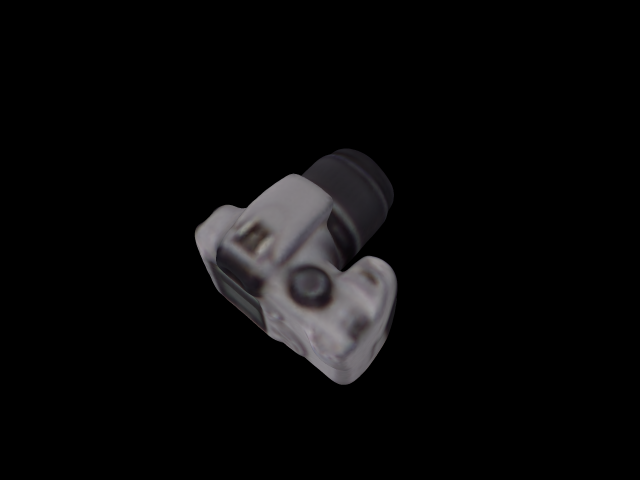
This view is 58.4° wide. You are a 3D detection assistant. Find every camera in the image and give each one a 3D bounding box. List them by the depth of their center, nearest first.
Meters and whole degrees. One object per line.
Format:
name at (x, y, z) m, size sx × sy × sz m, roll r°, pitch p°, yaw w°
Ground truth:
camera at (0.004, 0.001, 0.400) m, size 0.143 × 0.101 × 0.137 m, roll 36°, pitch 66°, yaw 18°
